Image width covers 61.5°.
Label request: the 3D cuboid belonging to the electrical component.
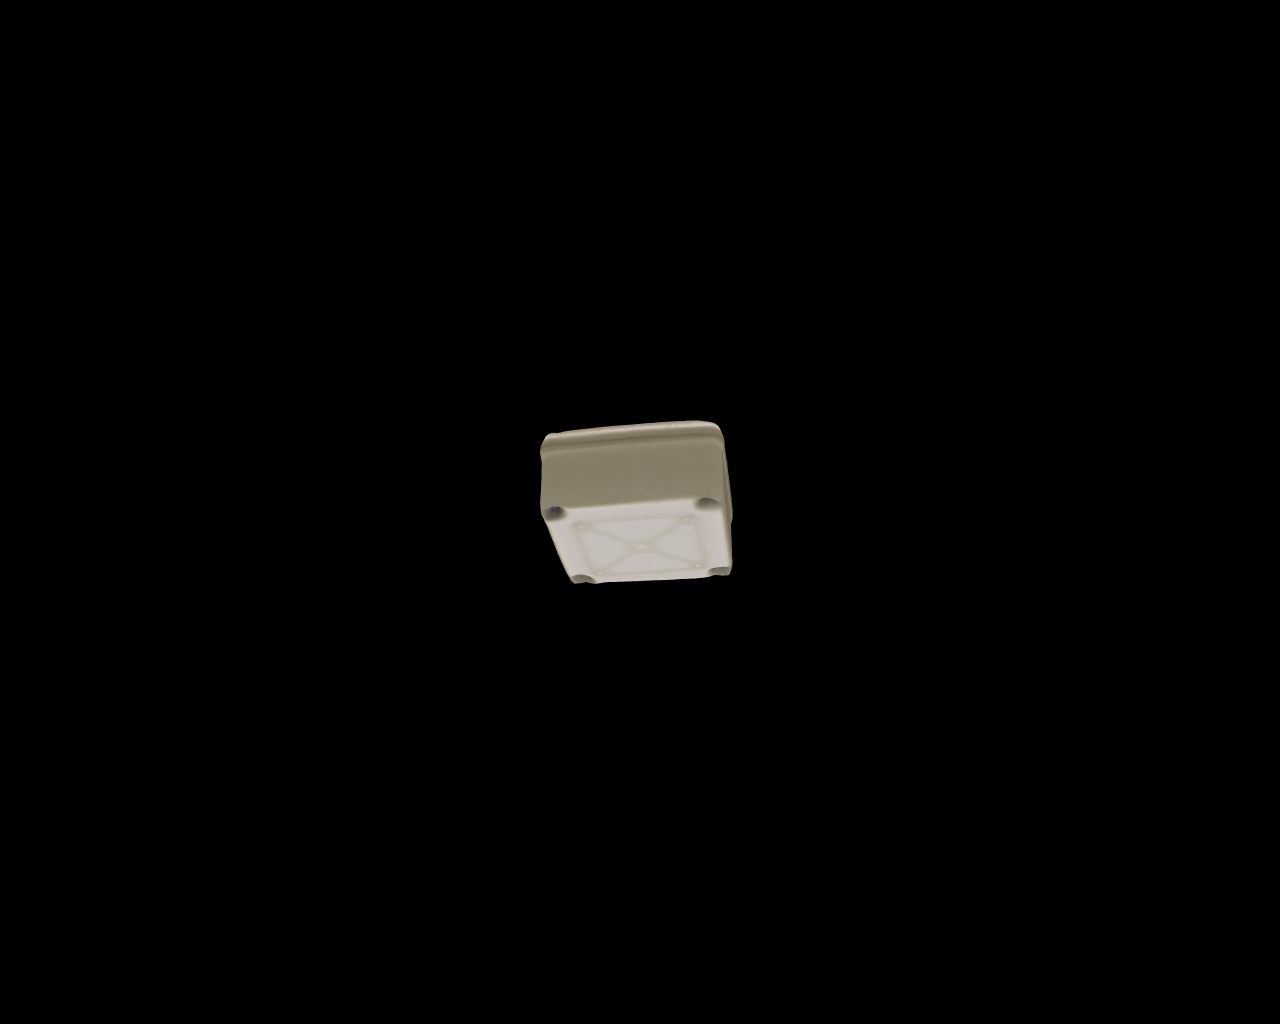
[{"bbox_3d":[0.001,-0.003,0.650,0.109,0.056,0.108,-4,-29,7],"label":"electrical component"}]
